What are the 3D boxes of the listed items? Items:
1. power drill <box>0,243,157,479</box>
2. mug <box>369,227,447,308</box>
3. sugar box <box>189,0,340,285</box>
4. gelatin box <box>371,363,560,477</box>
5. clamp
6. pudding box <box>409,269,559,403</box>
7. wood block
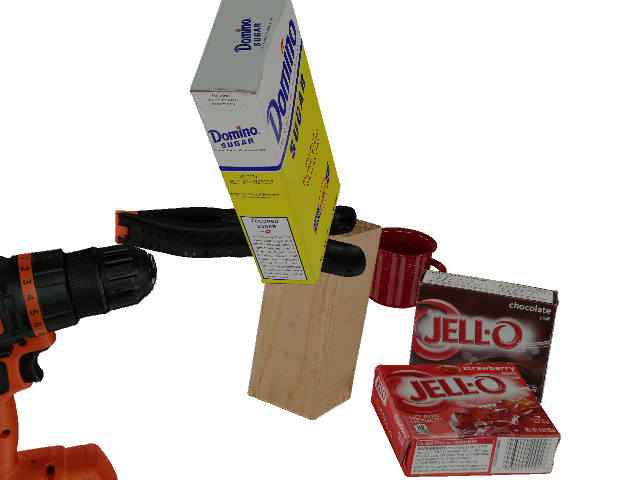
[{"bbox_3d":[-0.187,0.096,0.701,0.184,0.188,0.057,-11,26,-8],"label":"power drill"},{"bbox_3d":[0.114,0.041,1.407,0.117,0.081,0.093,18,26,27],"label":"mug"},{"bbox_3d":[-0.028,-0.061,0.666,0.048,0.093,0.176,3,-38,13],"label":"sugar box"},{"bbox_3d":[0.080,0.100,0.605,0.089,0.030,0.073,2,25,-13],"label":"gelatin box"},{"bbox_3d":[-0.062,-0.004,0.868,0.210,0.036,0.164,1,13,-8],"label":"clamp"},{"bbox_3d":[0.132,0.078,0.873,0.113,0.090,0.039,8,22,9],"label":"pudding box"},{"bbox_3d":[-0.007,0.077,1.173,0.090,0.206,0.090,17,17,25],"label":"wood block"}]
